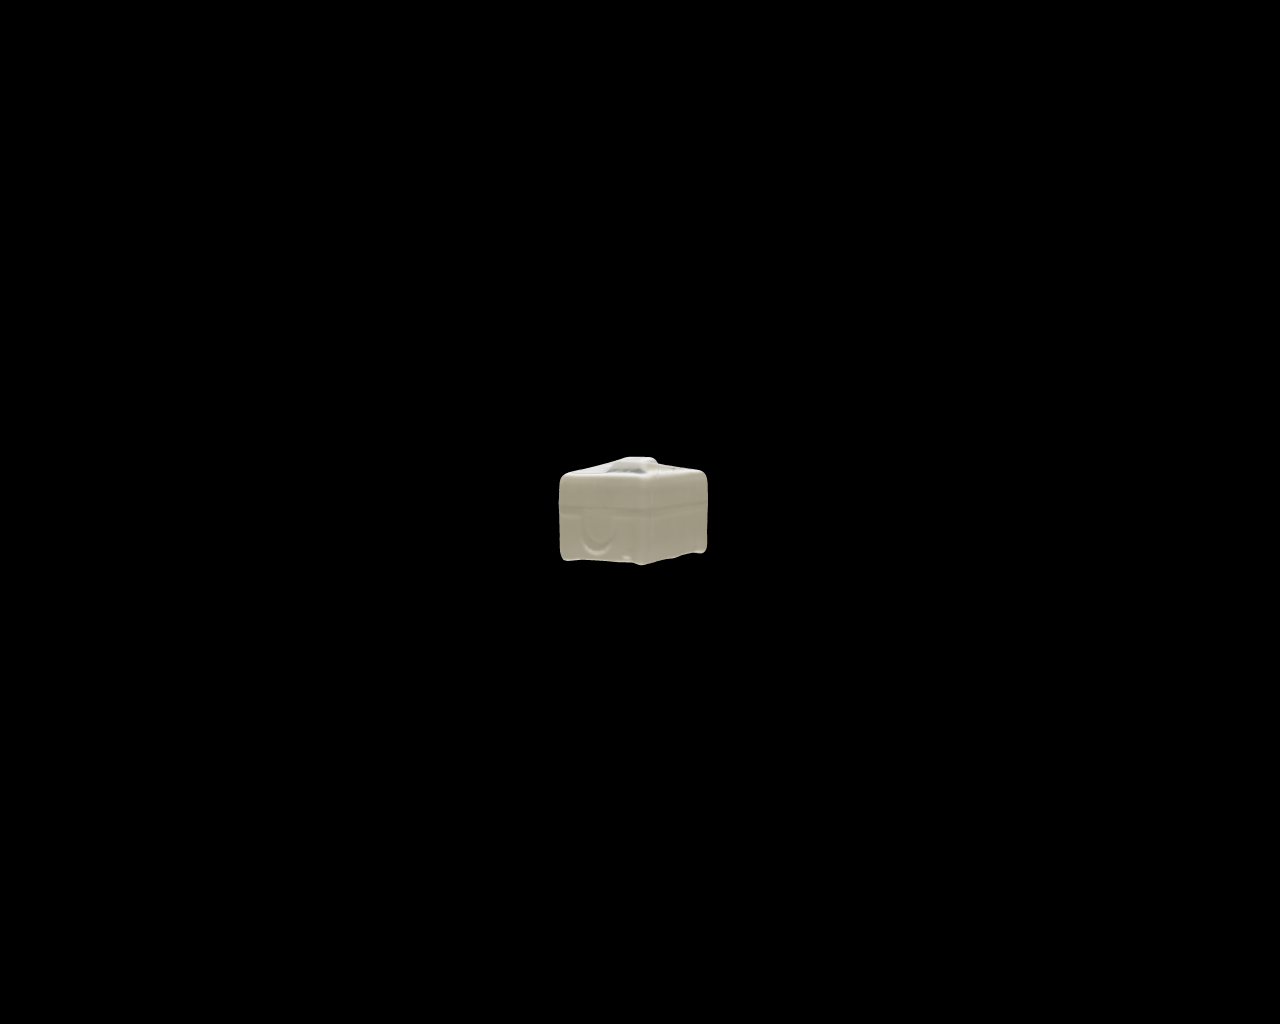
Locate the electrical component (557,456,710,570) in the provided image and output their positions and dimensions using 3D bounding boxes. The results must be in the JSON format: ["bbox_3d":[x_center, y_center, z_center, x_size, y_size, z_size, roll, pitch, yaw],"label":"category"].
[{"bbox_3d":[0.001,-0.003,0.650,0.062,0.061,0.096,3,6,32],"label":"electrical component"}]
